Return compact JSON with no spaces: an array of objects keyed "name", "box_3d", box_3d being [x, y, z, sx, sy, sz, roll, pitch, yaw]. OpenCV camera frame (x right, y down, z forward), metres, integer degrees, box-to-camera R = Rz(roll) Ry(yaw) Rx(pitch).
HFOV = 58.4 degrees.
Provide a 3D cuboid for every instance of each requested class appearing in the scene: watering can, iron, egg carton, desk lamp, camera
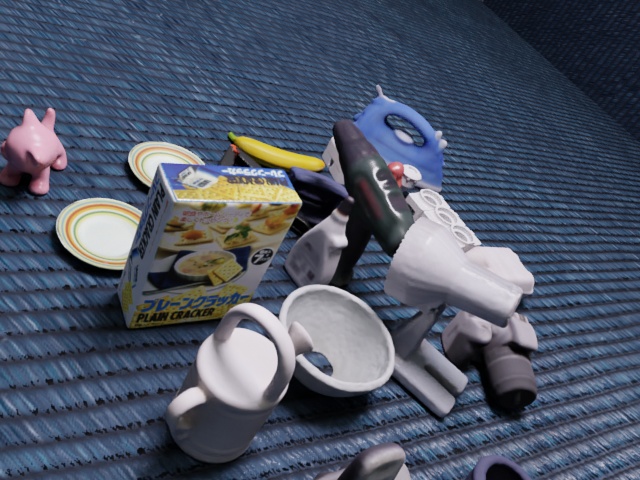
[{"name":"watering can","box_3d":[-0.080,0.137,0.599,0.101,0.194,0.173,33,36,3]},{"name":"iron","box_3d":[0.189,-0.222,1.257,0.258,0.141,0.119,32,36,0]},{"name":"egg carton","box_3d":[0.331,0.066,1.084,0.151,0.069,0.107,2,46,-35]},{"name":"desk lamp","box_3d":[0.166,0.101,0.803,0.203,0.213,0.118,41,37,12]},{"name":"camera","box_3d":[0.280,0.180,0.888,0.143,0.100,0.136,19,38,-16]}]

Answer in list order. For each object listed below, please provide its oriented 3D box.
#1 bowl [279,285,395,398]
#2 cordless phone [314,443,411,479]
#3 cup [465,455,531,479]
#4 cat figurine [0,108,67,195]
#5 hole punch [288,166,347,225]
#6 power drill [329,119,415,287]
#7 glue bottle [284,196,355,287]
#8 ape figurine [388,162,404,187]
[{"name":"bowl","box_3d":[0.011,0.144,0.757,0.168,0.074,0.167,20,38,-16]},{"name":"cordless phone","box_3d":[0.055,0.254,0.567,0.148,0.185,0.094,-4,49,-39]},{"name":"cup","box_3d":[0.203,0.326,0.667,0.092,0.095,0.117,-2,48,-37]},{"name":"cat figurine","box_3d":[-0.376,-0.126,0.758,0.067,0.117,0.127,19,38,-17]},{"name":"hole punch","box_3d":[-0.009,-0.091,1.004,0.109,0.091,0.101,20,38,-16]},{"name":"power drill","box_3d":[0.048,-0.041,0.886,0.076,0.208,0.229,-8,51,-41]},{"name":"glue bottle","box_3d":[0.008,0.003,0.837,0.037,0.173,0.078,-11,53,-43]},{"name":"ape figurine","box_3d":[0.134,-0.118,1.138,0.076,0.092,0.077,2,45,-34]}]
